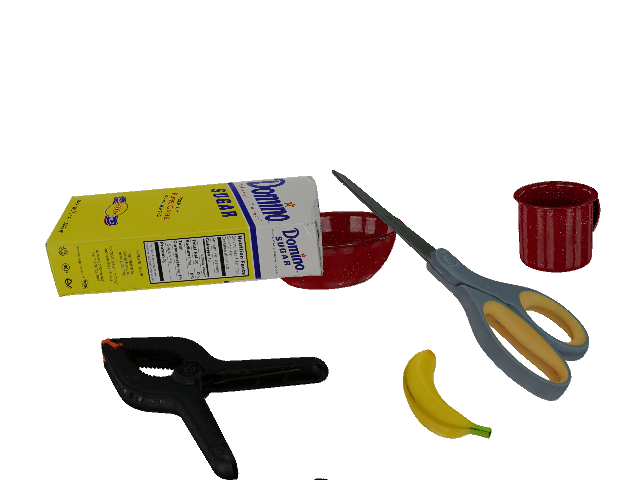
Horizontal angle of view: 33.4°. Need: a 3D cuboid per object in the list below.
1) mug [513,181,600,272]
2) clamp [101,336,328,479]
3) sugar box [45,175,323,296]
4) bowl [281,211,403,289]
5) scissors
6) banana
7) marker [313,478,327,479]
[{"bbox_3d":[0.277,-0.018,1.220,0.117,0.081,0.093,-20,26,-34],"label":"mug"},{"bbox_3d":[-0.108,0.128,0.977,0.210,0.036,0.164,21,36,31],"label":"clamp"},{"bbox_3d":[-0.087,-0.005,0.724,0.176,0.048,0.093,-8,23,1],"label":"sugar box"},{"bbox_3d":[0.007,0.012,1.102,0.162,0.055,0.162,-4,13,1],"label":"bowl"},{"bbox_3d":[0.096,0.019,0.680,0.096,0.016,0.202,-7,49,-43],"label":"scissors"},{"bbox_3d":[0.133,0.184,1.266,0.069,0.037,0.198,9,21,-19],"label":"banana"},{"bbox_3d":[-0.027,0.140,0.480,0.020,0.020,0.120,0,16,34],"label":"marker"}]
